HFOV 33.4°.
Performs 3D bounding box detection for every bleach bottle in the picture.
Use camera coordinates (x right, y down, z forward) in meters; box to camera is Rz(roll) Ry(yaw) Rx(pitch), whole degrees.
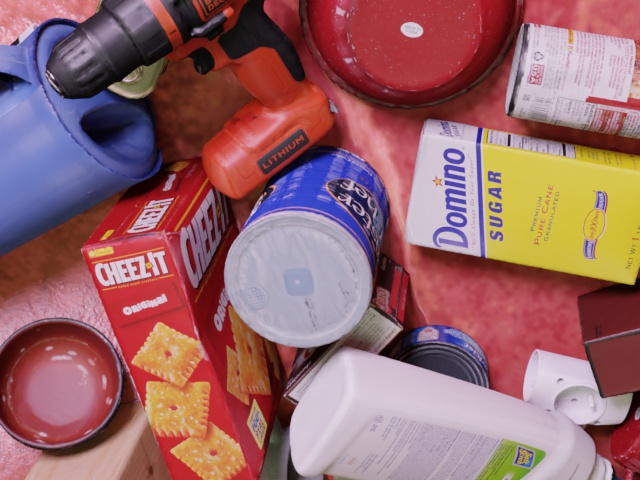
[{"bbox_3d":[0.110,0.158,0.816,0.250,0.068,0.103,18,124,-20],"label":"bleach bottle"}]

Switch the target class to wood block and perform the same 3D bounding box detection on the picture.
[{"bbox_3d":[-0.194,0.231,0.887,0.090,0.206,0.091,-8,113,13],"label":"wood block"}]

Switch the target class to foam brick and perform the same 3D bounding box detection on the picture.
[{"bbox_3d":[0.230,0.075,0.816,0.053,0.078,0.051,-17,111,18],"label":"foam brick"}]

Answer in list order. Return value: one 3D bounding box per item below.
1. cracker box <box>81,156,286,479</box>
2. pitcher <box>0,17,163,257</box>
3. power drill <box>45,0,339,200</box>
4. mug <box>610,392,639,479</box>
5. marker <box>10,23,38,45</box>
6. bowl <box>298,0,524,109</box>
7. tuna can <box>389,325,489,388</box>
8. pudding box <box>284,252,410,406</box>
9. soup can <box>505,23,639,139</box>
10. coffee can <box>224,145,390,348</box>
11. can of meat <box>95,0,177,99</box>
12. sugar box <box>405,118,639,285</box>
[{"bbox_3d":[-0.092,0.062,0.818,0.072,0.164,0.213,-11,112,12],"label":"cracker box"},{"bbox_3d":[-0.254,-0.056,0.808,0.243,0.145,0.149,-28,107,23],"label":"pitcher"},{"bbox_3d":[-0.074,-0.112,0.723,0.184,0.057,0.187,-37,143,-8],"label":"power drill"},{"bbox_3d":[0.277,0.167,0.837,0.081,0.093,0.117,28,82,2],"label":"mug"},{"bbox_3d":[-0.260,-0.127,0.840,0.121,0.020,0.020,-34,105,22],"label":"marker"},{"bbox_3d":[0.064,-0.156,0.739,0.162,0.055,0.162,1,120,2],"label":"bowl"},{"bbox_3d":[0.096,0.114,0.880,0.086,0.033,0.086,4,114,8],"label":"tuna can"},{"bbox_3d":[0.023,0.074,0.844,0.039,0.090,0.114,35,115,-8],"label":"pudding box"},{"bbox_3d":[0.186,-0.111,0.745,0.102,0.068,0.068,10,115,5],"label":"soup can"},{"bbox_3d":[-0.005,0.001,0.787,0.103,0.140,0.103,4,115,8],"label":"coffee can"},{"bbox_3d":[-0.121,-0.163,0.765,0.057,0.084,0.102,26,116,-3],"label":"can of meat"},{"bbox_3d":[0.156,-0.029,0.799,0.176,0.048,0.093,9,116,4],"label":"sugar box"}]
